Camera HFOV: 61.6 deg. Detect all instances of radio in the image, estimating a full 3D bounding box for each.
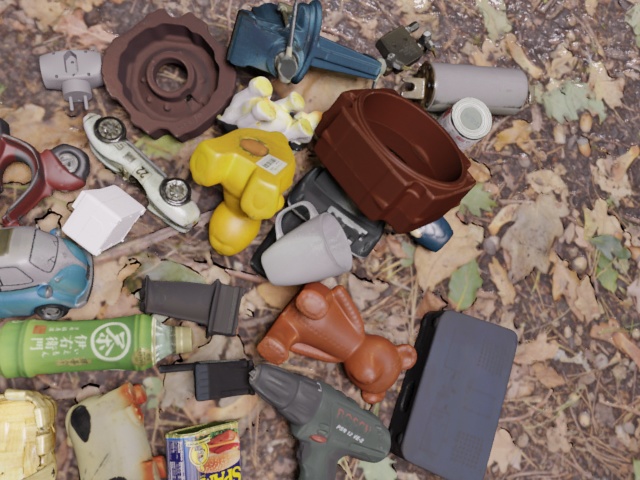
[{"bbox_3d":[0.190,0.221,0.776,0.131,0.073,0.229,22,74,-8],"label":"radio"}]

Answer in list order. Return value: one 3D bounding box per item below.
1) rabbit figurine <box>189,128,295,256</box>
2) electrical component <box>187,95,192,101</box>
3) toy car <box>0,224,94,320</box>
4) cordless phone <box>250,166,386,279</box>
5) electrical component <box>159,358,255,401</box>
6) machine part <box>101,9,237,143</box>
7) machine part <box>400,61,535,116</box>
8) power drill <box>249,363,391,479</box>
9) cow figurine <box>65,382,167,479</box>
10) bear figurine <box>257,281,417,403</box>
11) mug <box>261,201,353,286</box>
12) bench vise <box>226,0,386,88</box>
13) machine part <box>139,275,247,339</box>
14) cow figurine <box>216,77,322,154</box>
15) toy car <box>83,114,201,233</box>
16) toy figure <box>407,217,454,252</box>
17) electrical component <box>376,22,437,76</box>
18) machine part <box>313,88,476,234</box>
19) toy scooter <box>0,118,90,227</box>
[{"bbox_3d":[-0.106,-0.061,0.721,0.122,0.173,0.162,22,34,1],"label":"rabbit figurine"},{"bbox_3d":[-0.158,-0.236,0.796,0.063,0.021,0.094,22,75,-10],"label":"electrical component"},{"bbox_3d":[-0.363,0.031,0.643,0.162,0.102,0.109,-3,49,-11],"label":"toy car"},{"bbox_3d":[-0.001,-0.002,0.775,0.146,0.089,0.184,36,85,-6],"label":"cordless phone"},{"bbox_3d":[-0.147,0.181,0.698,0.119,0.075,0.047,-2,80,-18],"label":"electrical component"},{"bbox_3d":[-0.205,-0.224,0.747,0.179,0.056,0.179,0,87,-4],"label":"machine part"},{"bbox_3d":[0.242,-0.242,0.865,0.243,0.079,0.079,-2,81,-15],"label":"machine part"},{"bbox_3d":[-0.025,0.284,0.689,0.232,0.086,0.207,27,72,-28],"label":"power drill"},{"bbox_3d":[-0.254,0.283,0.644,0.127,0.085,0.195,-19,78,-4],"label":"cow figurine"},{"bbox_3d":[0.031,0.148,0.725,0.196,0.132,0.120,42,104,0],"label":"bear figurine"},{"bbox_3d":[-0.027,0.010,0.708,0.107,0.081,0.109,-25,96,20],"label":"mug"},{"bbox_3d":[-0.008,-0.268,0.759,0.240,0.224,0.128,11,112,-21],"label":"bench vise"},{"bbox_3d":[-0.175,0.087,0.727,0.139,0.039,0.084,14,82,-13],"label":"machine part"},{"bbox_3d":[-0.061,-0.162,0.768,0.167,0.098,0.068,10,62,-51],"label":"cow figurine"},{"bbox_3d":[-0.241,-0.090,0.722,0.201,0.073,0.056,43,73,-4],"label":"toy car"},{"bbox_3d":[0.134,-0.048,0.816,0.154,0.064,0.058,44,110,2],"label":"toy figure"},{"bbox_3d":[0.139,-0.309,0.870,0.102,0.045,0.078,-29,90,-17],"label":"electrical component"},{"bbox_3d":[0.108,-0.118,0.750,0.201,0.087,0.201,-20,68,-46],"label":"machine part"},{"bbox_3d":[-0.402,-0.082,0.683,0.184,0.075,0.135,22,77,-14],"label":"toy scooter"}]
